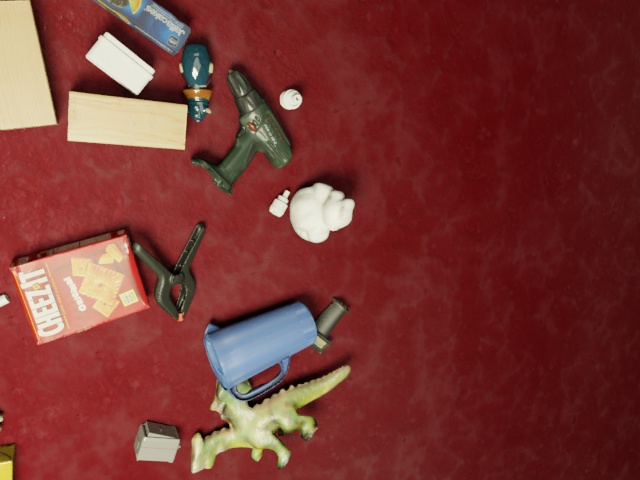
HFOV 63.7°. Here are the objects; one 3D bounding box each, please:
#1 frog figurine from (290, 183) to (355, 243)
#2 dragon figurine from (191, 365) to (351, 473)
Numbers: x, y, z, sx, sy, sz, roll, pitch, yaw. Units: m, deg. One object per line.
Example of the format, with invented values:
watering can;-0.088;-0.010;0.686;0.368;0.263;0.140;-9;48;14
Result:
frog figurine;0.004;-0.059;1.166;0.122;0.160;0.137;14;93;-27
dragon figurine;-0.136;0.387;1.213;0.414;0.122;0.240;-47;107;-13
